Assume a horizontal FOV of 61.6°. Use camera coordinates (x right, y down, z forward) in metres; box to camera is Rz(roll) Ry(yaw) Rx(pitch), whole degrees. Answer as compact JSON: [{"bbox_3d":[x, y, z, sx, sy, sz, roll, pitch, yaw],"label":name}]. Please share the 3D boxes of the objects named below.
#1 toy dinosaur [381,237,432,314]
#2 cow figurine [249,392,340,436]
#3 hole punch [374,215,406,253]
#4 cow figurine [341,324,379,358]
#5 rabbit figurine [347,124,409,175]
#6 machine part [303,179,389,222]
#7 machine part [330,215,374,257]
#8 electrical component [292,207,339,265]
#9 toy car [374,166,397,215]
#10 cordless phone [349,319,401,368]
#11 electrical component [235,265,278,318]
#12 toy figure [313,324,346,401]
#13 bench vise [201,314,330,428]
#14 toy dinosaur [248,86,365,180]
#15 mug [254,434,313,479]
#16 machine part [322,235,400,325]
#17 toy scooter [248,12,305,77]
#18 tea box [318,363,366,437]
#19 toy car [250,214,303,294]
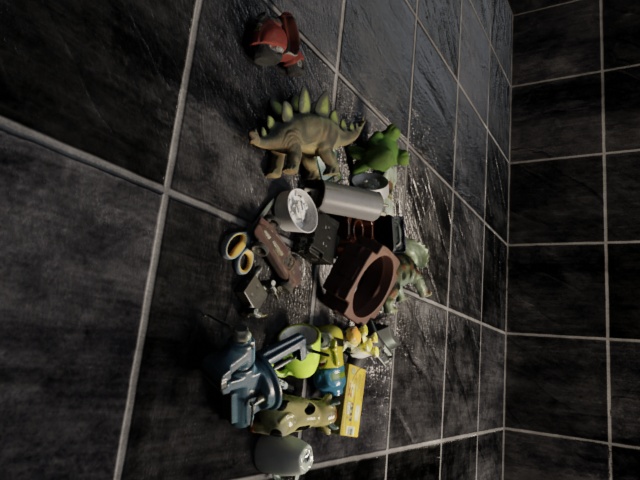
[{"bbox_3d":[0.211,0.103,1.572,0.405,0.131,0.192,-14,88,-53],"label":"toy dinosaur"},{"bbox_3d":[-0.042,0.362,1.125,0.194,0.127,0.085,15,79,-55],"label":"cow figurine"},{"bbox_3d":[0.181,-0.014,1.518,0.092,0.116,0.142,-5,90,-52],"label":"hole punch"},{"bbox_3d":[0.082,0.256,1.358,0.167,0.098,0.068,43,37,-55],"label":"cow figurine"},{"bbox_3d":[0.154,-0.238,1.456,0.170,0.159,0.121,-59,137,-69],"label":"rabbit figurine"},{"bbox_3d":[0.066,-0.096,1.309,0.243,0.079,0.079,10,78,-27],"label":"machine part"},{"bbox_3d":[0.089,-0.026,1.430,0.179,0.056,0.179,3,86,-59],"label":"machine part"},{"bbox_3d":[-0.003,-0.004,1.279,0.134,0.058,0.115,32,64,-53],"label":"electrical component"},{"bbox_3d":[0.192,-0.141,1.603,0.073,0.056,0.201,31,62,-54],"label":"toy car"},{"bbox_3d":[0.137,0.326,1.484,0.184,0.089,0.146,-60,138,-25],"label":"cordless phone"},{"bbox_3d":[-0.126,0.109,1.081,0.102,0.045,0.078,-54,133,-46],"label":"electrical component"},{"bbox_3d":[0.020,0.291,1.276,0.089,0.082,0.180,-3,84,-75],"label":"toy figure"},{"bbox_3d":[-0.107,0.231,1.015,0.240,0.129,0.223,-20,114,-39],"label":"bench vise"},{"bbox_3d":[-0.013,-0.239,1.228,0.471,0.105,0.198,-10,96,-57],"label":"toy dinosaur"},{"bbox_3d":[-0.069,0.449,1.094,0.081,0.107,0.109,-11,96,-57],"label":"mug"},{"bbox_3d":[0.104,0.103,1.357,0.201,0.087,0.201,-60,145,-6],"label":"machine part"},{"bbox_3d":[-0.090,-0.433,1.149,0.184,0.075,0.135,-5,93,-62],"label":"toy scooter"},{"bbox_3d":[0.056,0.396,1.337,0.098,0.068,0.169,38,56,-52],"label":"tea box"},{"bbox_3d":[-0.085,0.031,1.132,0.089,0.053,0.201,-66,148,-34],"label":"toy car"}]
